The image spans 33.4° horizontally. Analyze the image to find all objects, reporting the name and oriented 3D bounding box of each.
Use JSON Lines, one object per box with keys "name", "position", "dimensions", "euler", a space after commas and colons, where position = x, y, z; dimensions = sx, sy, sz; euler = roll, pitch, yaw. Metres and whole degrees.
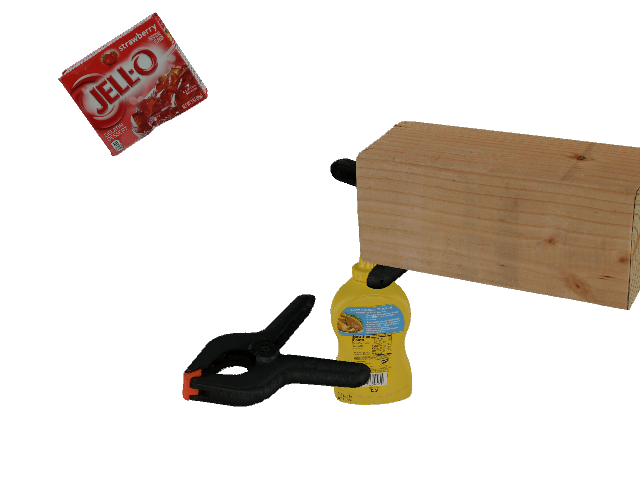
{"name": "clamp", "position": [0.121, -0.022, 1.056], "dimensions": [0.210, 0.164, 0.036], "euler": [-2, -40, -6]}
{"name": "wood block", "position": [0.138, -0.025, 0.792], "dimensions": [0.206, 0.090, 0.090], "euler": [10, 29, 27]}
{"name": "gelatin box", "position": [-0.142, -0.119, 0.814], "dimensions": [0.089, 0.073, 0.030], "euler": [-31, 20, 6]}
{"name": "mustard bottle", "position": [0.060, 0.101, 1.284], "dimensions": [0.096, 0.192, 0.058], "euler": [-2, 20, 1]}
{"name": "clamp", "position": [-0.051, 0.104, 0.994], "dimensions": [0.171, 0.039, 0.120], "euler": [-7, 36, -21]}
